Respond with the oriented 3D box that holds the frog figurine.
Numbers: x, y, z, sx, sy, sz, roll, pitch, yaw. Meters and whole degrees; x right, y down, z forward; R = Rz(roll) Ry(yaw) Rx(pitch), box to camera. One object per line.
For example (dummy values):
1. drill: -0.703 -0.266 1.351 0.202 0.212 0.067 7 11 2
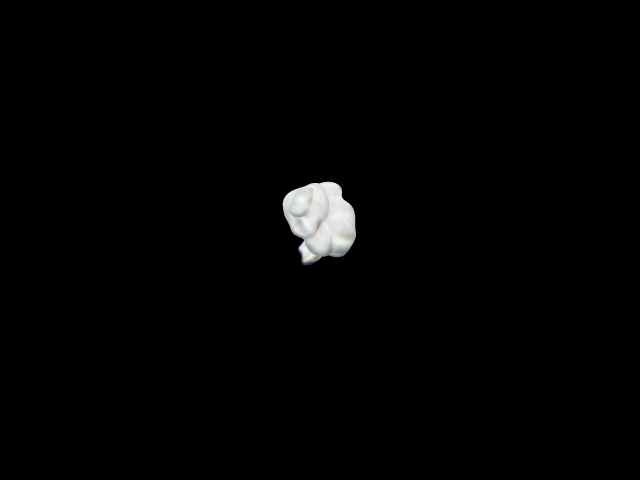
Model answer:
1. frog figurine: 0.003 -0.043 0.850 0.123 0.140 0.156 14 -31 9
